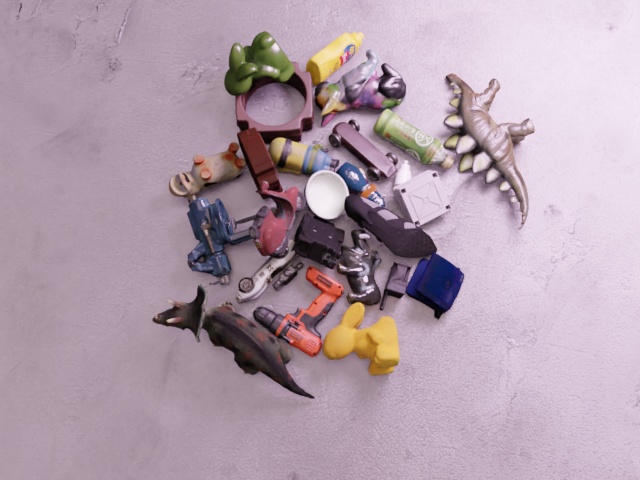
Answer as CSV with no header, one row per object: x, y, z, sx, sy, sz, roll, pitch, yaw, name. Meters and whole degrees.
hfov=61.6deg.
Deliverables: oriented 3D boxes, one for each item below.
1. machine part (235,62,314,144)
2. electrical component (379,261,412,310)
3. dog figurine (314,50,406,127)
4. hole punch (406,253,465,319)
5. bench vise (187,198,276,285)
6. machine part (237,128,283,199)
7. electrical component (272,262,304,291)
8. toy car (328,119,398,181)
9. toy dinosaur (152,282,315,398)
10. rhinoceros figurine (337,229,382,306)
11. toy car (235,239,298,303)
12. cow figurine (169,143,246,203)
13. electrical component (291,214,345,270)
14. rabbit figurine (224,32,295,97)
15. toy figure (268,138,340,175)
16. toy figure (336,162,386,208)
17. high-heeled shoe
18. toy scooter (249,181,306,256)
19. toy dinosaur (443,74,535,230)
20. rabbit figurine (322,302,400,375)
-0.118,-0.358,1.412,0.202,0.087,0.201,-3,75,1,machine part
0.181,0.115,1.294,0.048,0.074,0.119,16,72,5,electrical component
0.094,-0.370,1.406,0.191,0.108,0.219,44,84,8,dog figurine
0.283,0.103,1.292,0.116,0.092,0.142,27,73,3,hole punch
-0.213,-0.012,1.309,0.241,0.129,0.223,-19,79,0,bench vise
-0.149,-0.189,1.327,0.056,0.179,0.179,-24,77,-7,machine part
-0.077,0.085,1.308,0.094,0.063,0.021,-43,79,-11,electrical component
0.113,-0.230,1.394,0.202,0.053,0.089,43,61,9,toy car
-0.175,0.227,1.207,0.405,0.192,0.131,29,80,9,toy dinosaur
0.098,0.067,1.307,0.112,0.073,0.190,-11,76,-1,rhinoceros figurine
-0.127,0.079,1.304,0.056,0.073,0.202,42,79,11,toy car
-0.289,-0.163,1.356,0.195,0.127,0.085,-25,77,-21,cow figurine
-0.003,-0.004,1.299,0.115,0.058,0.134,24,32,-10,electrical component
-0.164,-0.417,1.320,0.170,0.159,0.121,-40,88,6,rabbit figurine
-0.043,-0.211,1.371,0.180,0.089,0.082,18,68,7,toy figure
0.108,-0.133,1.366,0.154,0.058,0.064,45,123,6,toy figure
0.170,-0.036,1.328,0.248,0.145,0.086,25,108,-28,high-heeled shoe
-0.112,-0.059,1.241,0.075,0.135,0.184,13,70,41,toy scooter
0.435,-0.251,1.377,0.199,0.105,0.471,-28,68,1,toy dinosaur
0.091,0.229,1.242,0.173,0.121,0.162,-3,71,0,rabbit figurine
